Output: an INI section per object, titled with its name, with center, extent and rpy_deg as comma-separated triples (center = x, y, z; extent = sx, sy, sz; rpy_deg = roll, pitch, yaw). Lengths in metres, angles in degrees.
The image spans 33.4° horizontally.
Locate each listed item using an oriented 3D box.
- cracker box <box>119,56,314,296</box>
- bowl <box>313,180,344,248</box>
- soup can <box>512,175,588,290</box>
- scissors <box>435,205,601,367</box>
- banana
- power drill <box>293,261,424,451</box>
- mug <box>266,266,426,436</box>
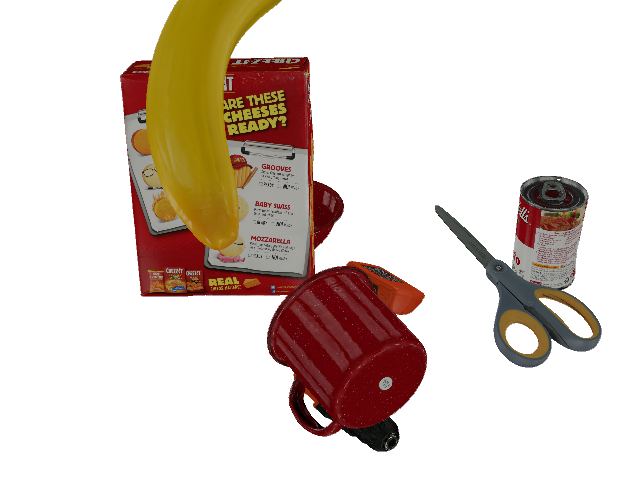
[cracker box]
center = -0.088, -0.057, 0.980
extent = 0.164, 0.214, 0.072
rpy_deg = -1, 22, 2
[bowl]
center = -0.052, -0.021, 1.336
extent = 0.162, 0.055, 0.162
rpy_deg = 0, 31, 0
[soup can]
center = 0.236, -0.007, 1.103
extent = 0.068, 0.102, 0.068
rpy_deg = 0, 33, 0
[scissors]
center = 0.147, 0.041, 0.923
extent = 0.202, 0.016, 0.096
rpy_deg = 35, 55, 30
[banana]
center = -0.051, -0.083, 0.530
extent = 0.069, 0.197, 0.037
rpy_deg = 12, -35, 6
[power drill]
center = 0.053, 0.132, 1.250
extent = 0.057, 0.188, 0.185
rpy_deg = 13, 13, -41
[mug]
center = 0.016, 0.089, 0.763
extent = 0.093, 0.117, 0.082
rpy_deg = 13, 25, -45
